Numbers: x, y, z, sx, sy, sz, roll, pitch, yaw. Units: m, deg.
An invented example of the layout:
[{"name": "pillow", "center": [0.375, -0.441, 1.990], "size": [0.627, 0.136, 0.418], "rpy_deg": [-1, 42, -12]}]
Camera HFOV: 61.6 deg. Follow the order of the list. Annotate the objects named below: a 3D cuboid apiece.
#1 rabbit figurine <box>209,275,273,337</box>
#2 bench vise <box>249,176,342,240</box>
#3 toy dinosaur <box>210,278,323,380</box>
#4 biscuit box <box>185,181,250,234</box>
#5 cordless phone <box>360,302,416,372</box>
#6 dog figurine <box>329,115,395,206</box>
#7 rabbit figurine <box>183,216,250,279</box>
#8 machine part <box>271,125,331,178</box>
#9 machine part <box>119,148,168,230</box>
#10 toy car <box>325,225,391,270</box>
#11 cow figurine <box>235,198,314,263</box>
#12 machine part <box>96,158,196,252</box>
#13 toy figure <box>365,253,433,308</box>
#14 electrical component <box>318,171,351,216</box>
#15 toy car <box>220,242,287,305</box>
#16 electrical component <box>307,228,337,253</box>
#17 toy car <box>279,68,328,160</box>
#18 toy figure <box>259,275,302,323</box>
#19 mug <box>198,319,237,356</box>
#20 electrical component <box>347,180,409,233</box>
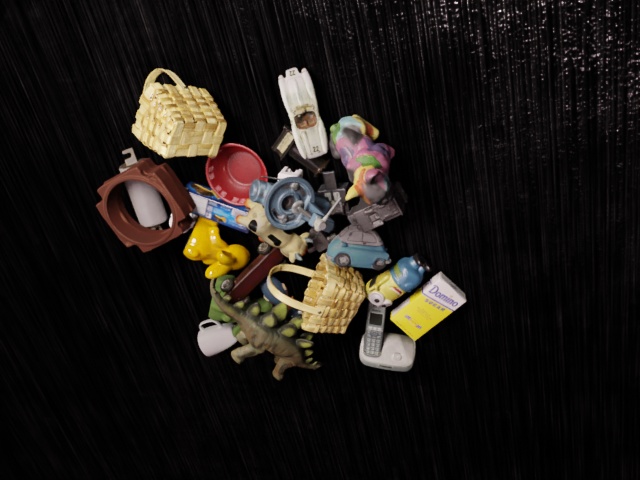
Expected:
[{"name": "rabbit figurine", "center": [-0.220, 0.198, 1.495], "size": [0.170, 0.121, 0.159], "rpy_deg": [12, 125, -8]}, {"name": "bench vise", "center": [-0.032, -0.065, 1.166], "size": [0.223, 0.241, 0.128], "rpy_deg": [25, 98, -35]}, {"name": "toy dinosaur", "center": [-0.142, 0.247, 1.437], "size": [0.198, 0.105, 0.471], "rpy_deg": [-40, 127, 21]}, {"name": "biscuit box", "center": [-0.259, -0.085, 1.383], "size": [0.203, 0.063, 0.059], "rpy_deg": [20, 120, 5]}, {"name": "cordless phone", "center": [0.186, 0.250, 1.433], "size": [0.147, 0.089, 0.184], "rpy_deg": [7, 100, 13]}, {"name": "dog figurine", "center": [0.086, -0.165, 1.154], "size": [0.191, 0.219, 0.108], "rpy_deg": [45, 116, -11]}, {"name": "rabbit figurine", "center": [-0.261, 0.025, 1.407], "size": [0.173, 0.162, 0.122], "rpy_deg": [26, 110, -20]}, {"name": "machine part", "center": [-0.044, -0.205, 1.275], "size": [0.139, 0.039, 0.084], "rpy_deg": [35, 112, -1]}, {"name": "machine part", "center": [-0.462, -0.124, 1.413], "size": [0.079, 0.079, 0.242], "rpy_deg": [-5, 114, 18]}, {"name": "toy car", "center": [0.096, 0.014, 1.314], "size": [0.162, 0.109, 0.102], "rpy_deg": [5, 101, 3]}, {"name": "cow figurine", "center": [-0.102, -0.017, 1.320], "size": [0.127, 0.085, 0.194], "rpy_deg": [21, 163, 45]}, {"name": "machine part", "center": [-0.432, -0.083, 1.336], "size": [0.201, 0.087, 0.201], "rpy_deg": [-24, 109, 20]}, {"name": "toy figure", "center": [0.193, 0.101, 1.344], "size": [0.180, 0.089, 0.082], "rpy_deg": [-42, 96, 21]}, {"name": "electrical component", "center": [0.033, -0.114, 1.293], "size": [0.075, 0.048, 0.119], "rpy_deg": [-7, 114, 19]}, {"name": "toy car", "center": [-0.176, 0.089, 1.408], "size": [0.202, 0.053, 0.089], "rpy_deg": [-45, 132, -3]}, {"name": "electrical component", "center": [-0.003, -0.004, 1.376], "size": [0.094, 0.021, 0.063], "rpy_deg": [-29, 106, 27]}, {"name": "toy car", "center": [-0.036, -0.281, 1.201], "size": [0.074, 0.056, 0.201], "rpy_deg": [-16, 106, 3]}, {"name": "toy figure", "center": [-0.104, 0.163, 1.474], "size": [0.064, 0.058, 0.154], "rpy_deg": [-21, 115, 35]}, {"name": "mug", "center": [-0.298, 0.276, 1.582], "size": [0.107, 0.081, 0.109], "rpy_deg": [-20, 105, 12]}, {"name": "electrical component", "center": [0.132, -0.075, 1.247], "size": [0.134, 0.115, 0.058], "rpy_deg": [-24, 106, 23]}]
